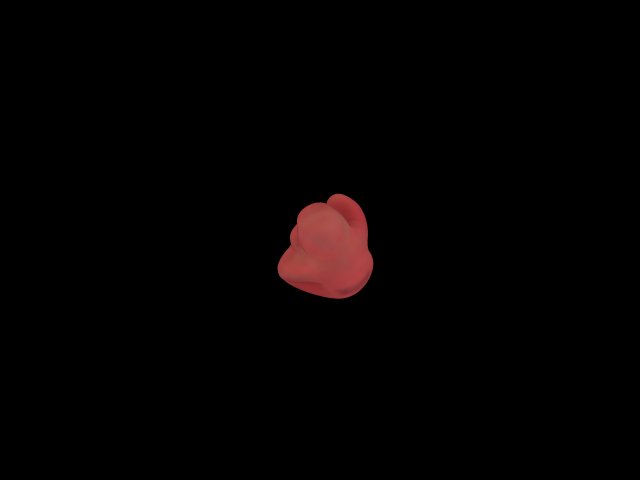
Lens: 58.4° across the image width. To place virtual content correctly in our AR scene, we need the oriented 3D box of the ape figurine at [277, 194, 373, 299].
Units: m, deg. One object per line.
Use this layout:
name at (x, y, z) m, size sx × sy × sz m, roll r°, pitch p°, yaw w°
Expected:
ape figurine at (0.004, 0.001, 0.400) m, size 0.078 × 0.092 × 0.076 m, roll -30°, pitch 74°, yaw -9°
